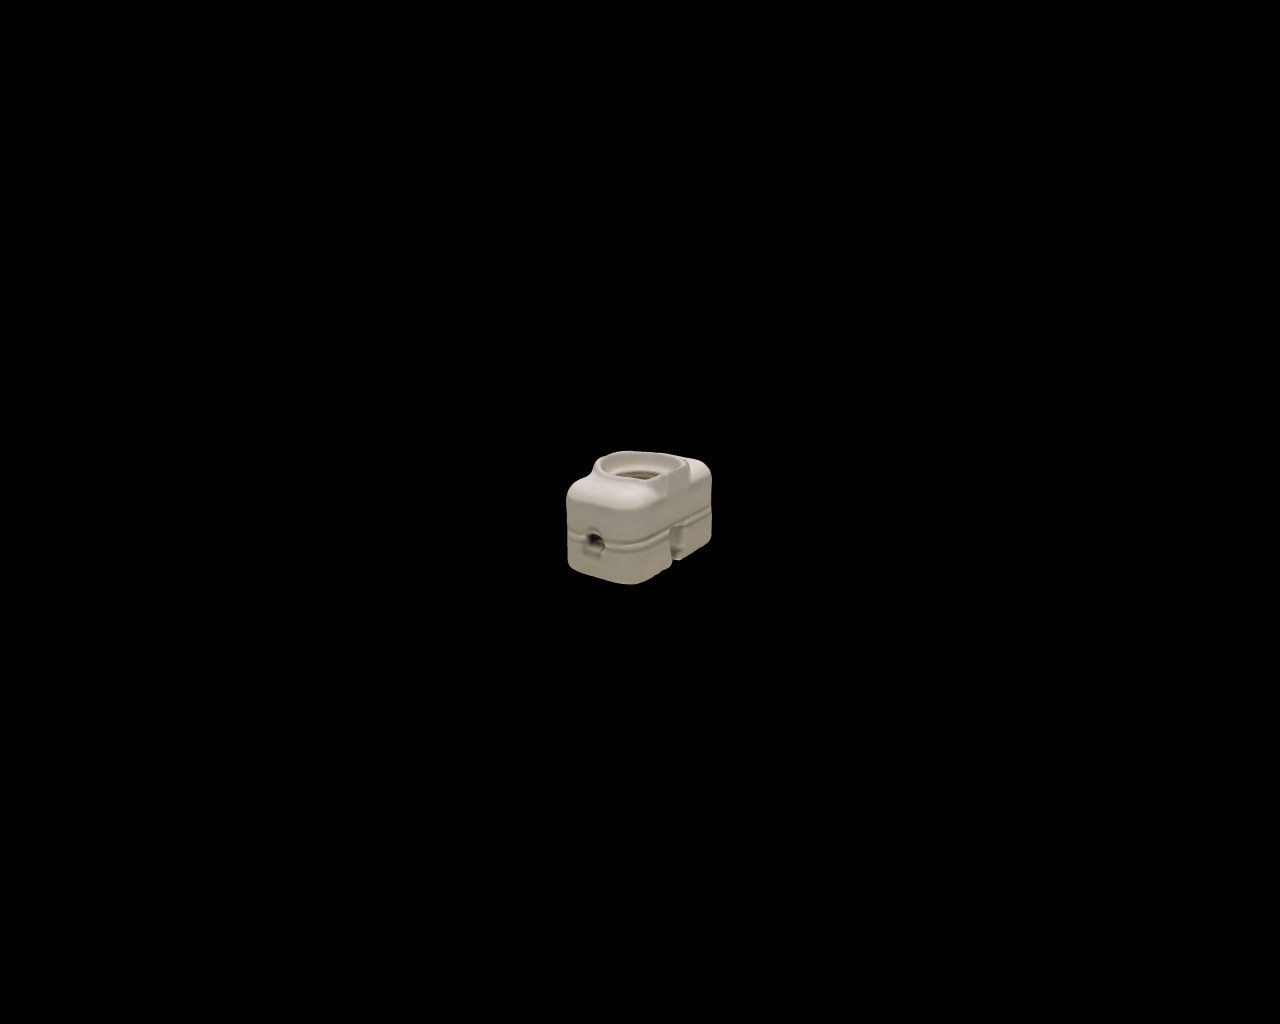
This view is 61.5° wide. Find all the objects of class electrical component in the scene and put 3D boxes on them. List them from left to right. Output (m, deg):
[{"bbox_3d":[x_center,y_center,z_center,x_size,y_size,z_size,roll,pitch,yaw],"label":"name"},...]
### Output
[{"bbox_3d":[0.001,-0.003,0.650,0.054,0.059,0.095,14,24,33],"label":"electrical component"}]
